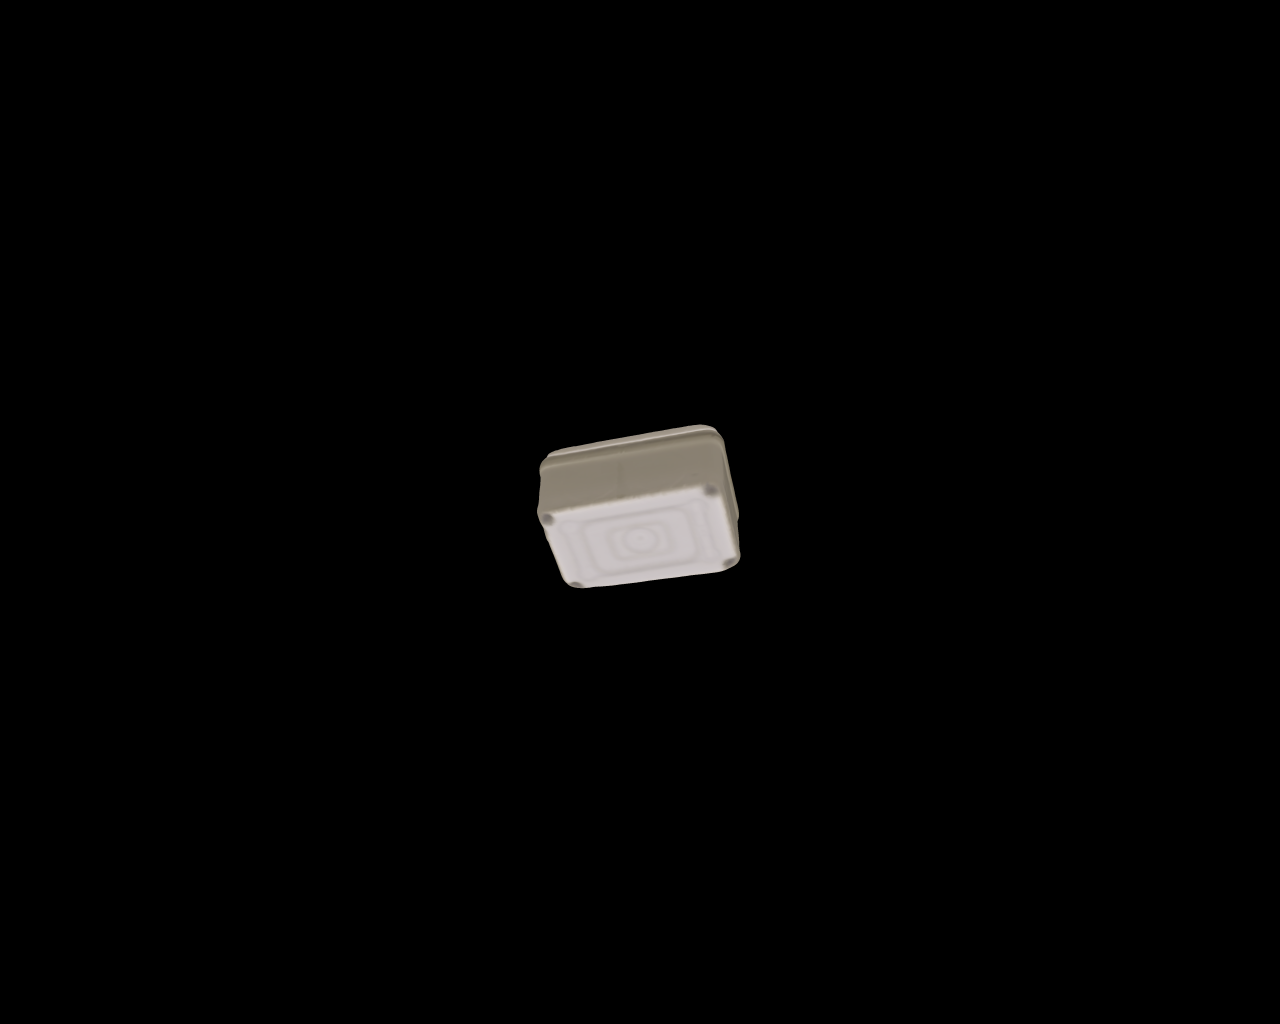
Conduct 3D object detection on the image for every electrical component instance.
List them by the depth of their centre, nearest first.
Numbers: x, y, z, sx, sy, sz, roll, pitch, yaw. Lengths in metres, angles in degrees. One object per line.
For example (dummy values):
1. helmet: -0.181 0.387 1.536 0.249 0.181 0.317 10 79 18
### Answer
1. electrical component: 0.001 -0.003 0.650 0.113 0.057 0.078 -9 -46 9
